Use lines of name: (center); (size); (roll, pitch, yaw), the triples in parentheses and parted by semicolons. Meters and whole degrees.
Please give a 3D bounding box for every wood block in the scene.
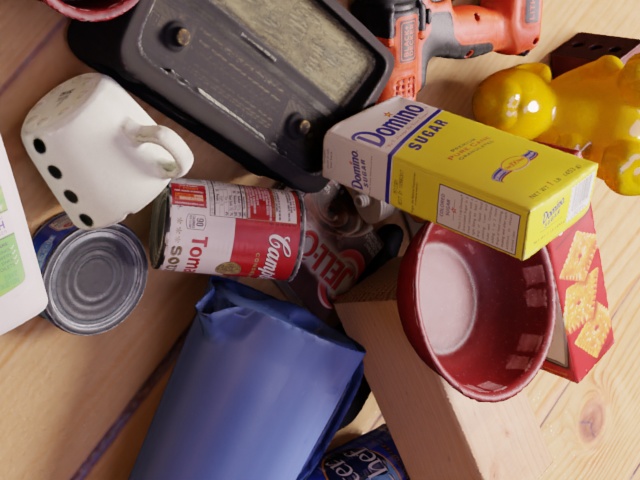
wood block: (0.106, 0.121, 0.899); (0.090, 0.091, 0.206); (-34, 107, -38)

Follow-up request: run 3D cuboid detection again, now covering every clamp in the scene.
clamp: (0.036, 0.110, 0.959); (0.209, 0.036, 0.164); (-49, 129, -20)

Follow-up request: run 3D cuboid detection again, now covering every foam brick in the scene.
foam brick: (0.272, -0.166, 1.039); (0.052, 0.078, 0.051); (-37, 125, -28)

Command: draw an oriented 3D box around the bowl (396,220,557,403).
bowl: (0.110, 0.043, 0.813); (0.161, 0.055, 0.162); (7, 80, -40)

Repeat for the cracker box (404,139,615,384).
cracker box: (0.164, 0.008, 0.946); (0.072, 0.164, 0.213); (-40, 129, -28)

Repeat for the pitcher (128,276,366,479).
pitcher: (-0.066, 0.162, 0.829); (0.149, 0.145, 0.243); (25, 93, -2)

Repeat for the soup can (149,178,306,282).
soup can: (-0.068, -0.008, 0.776); (0.102, 0.068, 0.068); (6, 103, -17)

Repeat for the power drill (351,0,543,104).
power drill: (0.106, -0.208, 0.888); (0.187, 0.057, 0.184); (-19, 122, -33)

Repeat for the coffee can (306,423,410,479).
coffee can: (0.027, 0.236, 0.953); (0.140, 0.103, 0.103); (-18, 117, -36)

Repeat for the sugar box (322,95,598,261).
sugar box: (0.096, -0.050, 0.760); (0.093, 0.176, 0.048); (-30, 135, -41)

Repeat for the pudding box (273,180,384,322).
pudding box: (-0.006, 0.001, 0.879); (0.090, 0.039, 0.113); (-51, 133, -15)

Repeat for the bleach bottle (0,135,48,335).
bleach bottle: (-0.242, -0.057, 0.631); (0.102, 0.068, 0.251); (-28, 120, -32)

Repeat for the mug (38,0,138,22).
mug: (-0.157, -0.194, 0.639); (0.093, 0.082, 0.117); (-22, 119, -35)

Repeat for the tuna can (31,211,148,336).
tuna can: (-0.164, 0.023, 0.749); (0.085, 0.034, 0.086); (-16, 116, -37)
